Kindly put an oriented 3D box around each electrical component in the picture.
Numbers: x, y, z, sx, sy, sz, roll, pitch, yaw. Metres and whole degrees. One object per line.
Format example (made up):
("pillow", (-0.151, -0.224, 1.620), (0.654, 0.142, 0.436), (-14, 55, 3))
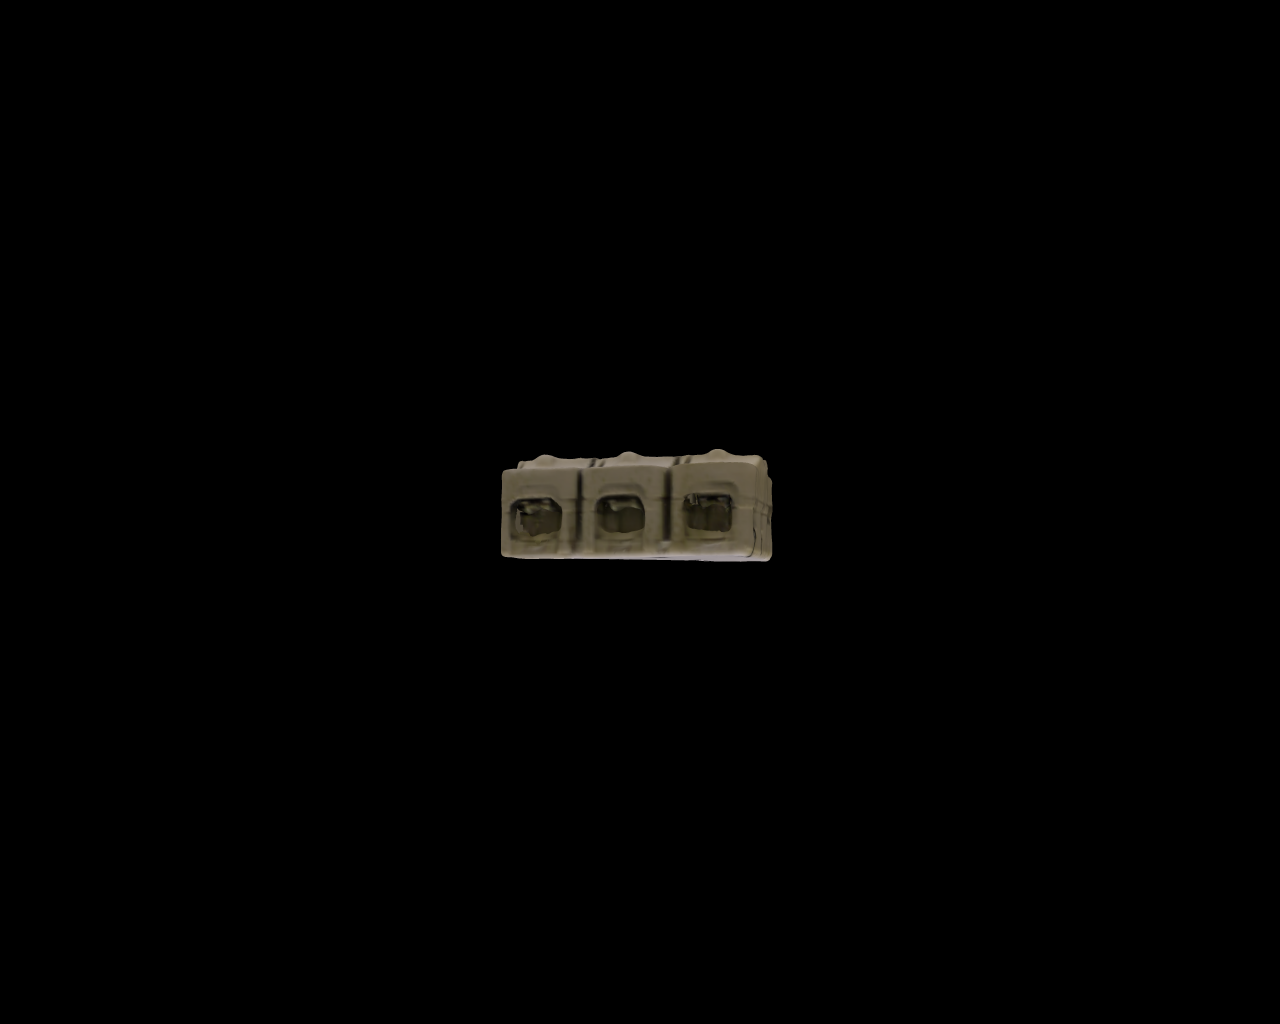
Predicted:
("electrical component", (0.001, -0.003, 0.650), (0.150, 0.061, 0.089), (-1, -3, 15))
